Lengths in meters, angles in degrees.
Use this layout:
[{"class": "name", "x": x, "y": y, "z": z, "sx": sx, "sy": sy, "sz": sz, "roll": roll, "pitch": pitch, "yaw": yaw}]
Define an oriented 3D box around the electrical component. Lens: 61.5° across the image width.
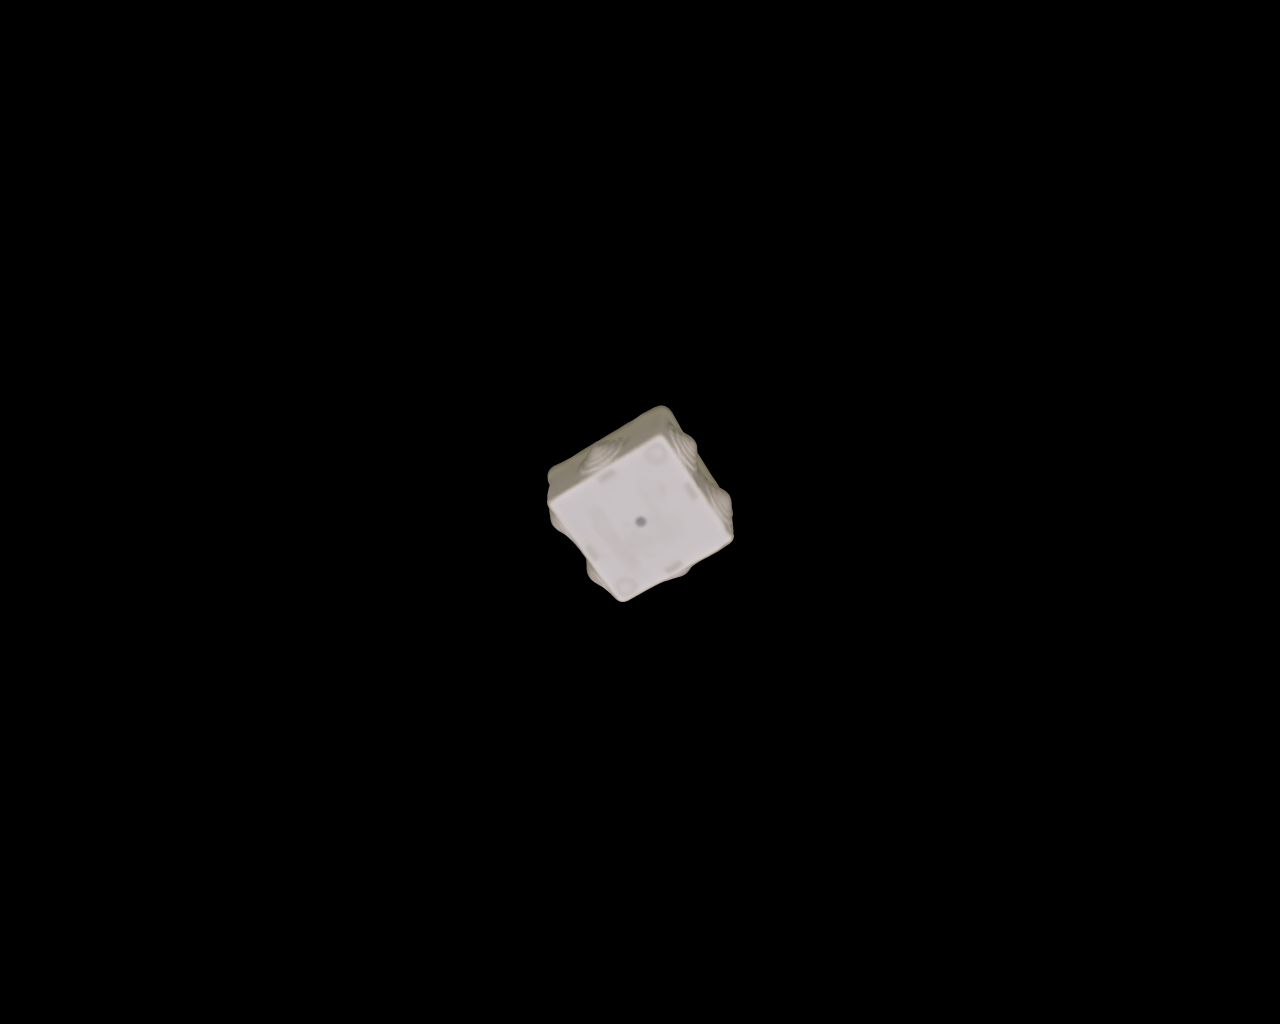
[{"class": "electrical component", "x": 0.001, "y": -0.003, "z": 0.650, "sx": 0.099, "sy": 0.099, "sz": 0.048, "roll": -30, "pitch": 20, "yaw": 12}]
